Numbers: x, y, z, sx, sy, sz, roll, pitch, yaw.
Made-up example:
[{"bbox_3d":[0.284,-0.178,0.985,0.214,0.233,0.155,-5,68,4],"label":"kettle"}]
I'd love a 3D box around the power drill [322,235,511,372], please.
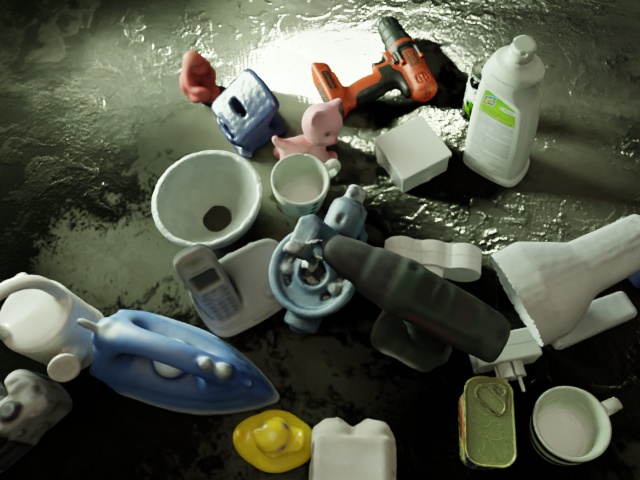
[{"bbox_3d":[0.110,0.089,0.705,0.229,0.208,0.076,23,69,16],"label":"power drill"}]

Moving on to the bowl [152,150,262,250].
[{"bbox_3d":[-0.164,-0.050,0.873,0.167,0.075,0.167,-2,64,5],"label":"bowl"}]

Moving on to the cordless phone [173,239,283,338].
[{"bbox_3d":[-0.109,0.045,0.761,0.148,0.185,0.094,-32,65,-9],"label":"cordless phone"}]

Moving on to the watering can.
[{"bbox_3d":[-0.359,0.107,0.750,0.172,0.194,0.101,27,70,17],"label":"watering can"}]

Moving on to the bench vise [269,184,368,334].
[{"bbox_3d":[-0.005,0.001,0.752,0.121,0.220,0.207,5,65,8],"label":"bench vise"}]

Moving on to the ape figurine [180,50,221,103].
[{"bbox_3d":[-0.208,-0.284,0.980,0.076,0.092,0.078,15,67,13],"label":"ape figurine"}]

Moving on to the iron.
[{"bbox_3d":[-0.182,0.155,0.739,0.258,0.141,0.119,13,66,12],"label":"iron"}]

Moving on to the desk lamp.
[{"bbox_3d":[0.306,0.054,0.700,0.203,0.214,0.117,-22,64,-5],"label":"desk lamp"}]

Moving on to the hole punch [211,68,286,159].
[{"bbox_3d":[-0.120,-0.207,0.935,0.101,0.091,0.108,-32,66,-10],"label":"hole punch"}]

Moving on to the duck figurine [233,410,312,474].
[{"bbox_3d":[-0.061,0.247,0.714,0.104,0.086,0.077,4,65,8],"label":"duck figurine"}]

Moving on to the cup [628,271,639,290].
[{"bbox_3d":[0.452,0.019,0.769,0.091,0.095,0.118,6,65,8],"label":"cup"}]

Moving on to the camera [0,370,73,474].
[{"bbox_3d":[-0.433,0.217,0.756,0.143,0.101,0.136,-42,68,-14],"label":"camera"}]

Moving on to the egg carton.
[{"bbox_3d":[0.039,0.294,0.691,0.107,0.069,0.150,-1,64,5],"label":"egg carton"}]

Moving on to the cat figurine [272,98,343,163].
[{"bbox_3d":[-0.016,-0.166,0.890,0.128,0.118,0.067,-22,64,-5],"label":"cat figurine"}]
